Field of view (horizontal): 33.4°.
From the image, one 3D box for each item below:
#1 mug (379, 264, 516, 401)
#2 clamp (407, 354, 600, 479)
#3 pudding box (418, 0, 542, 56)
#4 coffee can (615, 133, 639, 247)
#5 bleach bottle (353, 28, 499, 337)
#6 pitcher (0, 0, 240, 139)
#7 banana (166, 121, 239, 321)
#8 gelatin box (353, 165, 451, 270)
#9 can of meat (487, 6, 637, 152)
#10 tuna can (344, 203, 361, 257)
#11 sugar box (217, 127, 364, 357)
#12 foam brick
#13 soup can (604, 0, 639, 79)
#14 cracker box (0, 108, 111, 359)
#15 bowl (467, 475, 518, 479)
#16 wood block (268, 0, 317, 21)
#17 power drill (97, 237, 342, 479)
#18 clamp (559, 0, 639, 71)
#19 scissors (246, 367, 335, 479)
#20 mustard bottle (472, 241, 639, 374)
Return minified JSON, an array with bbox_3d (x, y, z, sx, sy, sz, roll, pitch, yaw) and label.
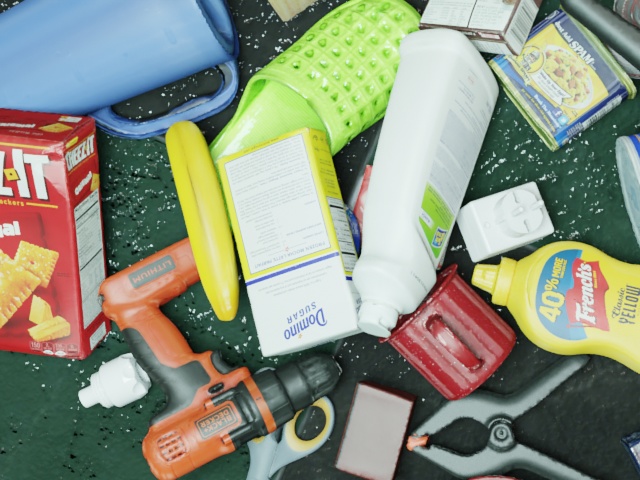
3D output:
[{"bbox_3d":[0.110,0.081,0.890,0.081,0.117,0.093,45,92,-1],"label":"mug"},{"bbox_3d":[0.161,0.155,0.916,0.171,0.039,0.120,1,75,9],"label":"clamp"},{"bbox_3d":[0.147,-0.219,0.921,0.090,0.039,0.113,15,75,37],"label":"pudding box"},{"bbox_3d":[0.324,-0.051,0.868,0.140,0.102,0.103,-14,83,9],"label":"coffee can"},{"bbox_3d":[0.077,-0.043,0.875,0.068,0.102,0.250,2,62,38],"label":"bleach bottle"},{"bbox_3d":[-0.199,-0.172,0.969,0.243,0.145,0.149,-22,70,12],"label":"pitcher"},{"bbox_3d":[-0.101,-0.030,0.922,0.037,0.069,0.198,-16,68,-3],"label":"banana"},{"bbox_3d":[0.074,-0.021,0.948,0.089,0.030,0.073,16,88,11],"label":"gelatin box"},{"bbox_3d":[0.207,-0.139,0.920,0.084,0.057,0.102,-37,80,8],"label":"can of meat"},{"bbox_3d":[-0.006,0.001,0.942,0.086,0.033,0.086,-3,85,38],"label":"tuna can"},{"bbox_3d":[-0.021,0.002,0.898,0.093,0.048,0.176,-18,81,25],"label":"sugar box"},{"bbox_3d":[0.050,0.166,0.928,0.051,0.053,0.078,15,90,11],"label":"foam brick"},{"bbox_3d":[0.273,-0.176,0.887,0.068,0.102,0.068,-1,86,10],"label":"soup can"},{"bbox_3d":[-0.280,-0.005,0.947,0.164,0.072,0.214,6,117,11],"label":"cracker box"},{"bbox_3d":[0.149,0.277,0.899,0.162,0.055,0.162,-1,86,10],"label":"bowl"},{"bbox_3d":[-0.038,-0.271,0.898,0.090,0.206,0.091,-33,80,6],"label":"wood block"},{"bbox_3d":[-0.097,0.093,0.939,0.184,0.057,0.188,-26,71,-13],"label":"power drill"},{"bbox_3d":[0.295,-0.132,0.809,0.164,0.036,0.210,-22,82,8],"label":"clamp"},{"bbox_3d":[-0.038,0.216,0.958,0.096,0.016,0.202,3,86,11],"label":"scissors"},{"bbox_3d":[0.223,0.052,0.900,0.192,0.058,0.096,14,76,12],"label":"mustard bottle"}]
